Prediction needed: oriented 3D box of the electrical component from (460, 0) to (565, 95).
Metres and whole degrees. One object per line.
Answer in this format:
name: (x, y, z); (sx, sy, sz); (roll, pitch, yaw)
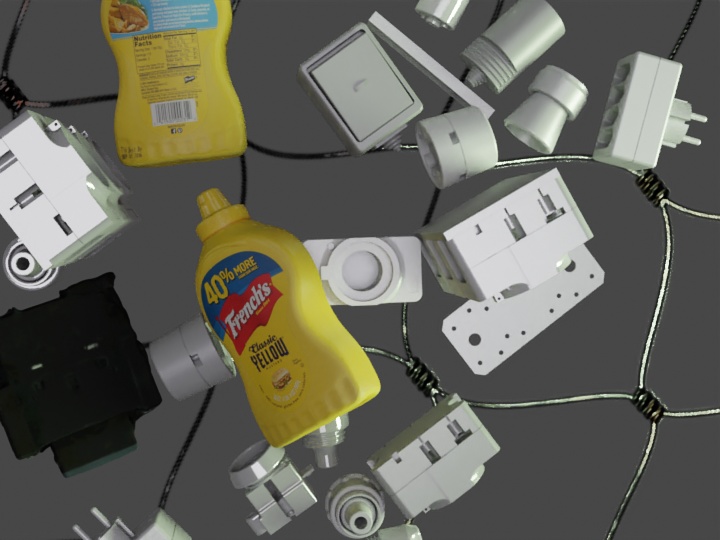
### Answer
electrical component: (0.115, -0.172, 0.835); (0.081, 0.043, 0.043); (-43, 95, -2)

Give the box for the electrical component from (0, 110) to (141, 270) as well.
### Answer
electrical component: (-0.207, -0.057, 0.756); (0.062, 0.150, 0.089); (-37, 95, -1)

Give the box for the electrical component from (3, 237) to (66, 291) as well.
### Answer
electrical component: (-0.244, -0.006, 0.799); (0.043, 0.062, 0.043); (0, 92, -5)

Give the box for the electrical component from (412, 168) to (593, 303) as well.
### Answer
electrical component: (0.101, -0.022, 0.786); (0.089, 0.150, 0.061); (-30, 94, -4)

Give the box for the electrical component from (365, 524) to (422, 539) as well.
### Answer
electrical component: (0.020, 0.225, 0.843); (0.062, 0.043, 0.043); (-11, 93, -4)

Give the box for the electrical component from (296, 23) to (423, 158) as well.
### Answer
electrical component: (0.003, -0.130, 0.817); (0.062, 0.061, 0.096); (-36, 95, -3)

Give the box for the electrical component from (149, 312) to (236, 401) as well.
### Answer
electrical component: (-0.128, 0.067, 0.818); (0.047, 0.055, 0.055); (-27, 95, 0)

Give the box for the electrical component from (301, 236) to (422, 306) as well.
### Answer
electrical component: (0.000, 0.000, 0.825); (0.089, 0.056, 0.050); (-2, 93, -5)

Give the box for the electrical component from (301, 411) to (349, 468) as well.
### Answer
electrical component: (-0.029, 0.121, 0.834); (0.043, 0.043, 0.062); (-8, 95, -5)

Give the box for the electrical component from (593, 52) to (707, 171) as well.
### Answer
electrical component: (0.235, -0.119, 0.846); (0.076, 0.047, 0.083); (15, 91, -5)

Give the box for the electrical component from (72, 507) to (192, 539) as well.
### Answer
electrical component: (-0.185, 0.215, 0.821); (0.083, 0.047, 0.075); (-44, 96, -2)

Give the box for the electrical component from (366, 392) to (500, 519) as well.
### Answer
electrical component: (0.059, 0.147, 0.840); (0.089, 0.050, 0.055); (-37, 95, -3)

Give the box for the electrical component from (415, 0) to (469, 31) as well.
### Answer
electrical component: (0.071, -0.219, 0.831); (0.044, 0.044, 0.065); (27, 94, -6)

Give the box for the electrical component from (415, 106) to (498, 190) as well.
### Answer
electrical component: (0.075, -0.096, 0.830); (0.047, 0.055, 0.055); (-21, 94, -8)

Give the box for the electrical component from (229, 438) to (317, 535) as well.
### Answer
electrical component: (-0.069, 0.164, 0.832); (0.066, 0.048, 0.055); (-36, 103, -3)

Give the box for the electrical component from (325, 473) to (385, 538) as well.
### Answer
electrical component: (-0.002, 0.186, 0.830); (0.048, 0.062, 0.048); (0, 93, -5)

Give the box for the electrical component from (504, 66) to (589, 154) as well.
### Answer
electrical component: (0.146, -0.125, 0.839); (0.045, 0.045, 0.055); (35, 89, -6)
